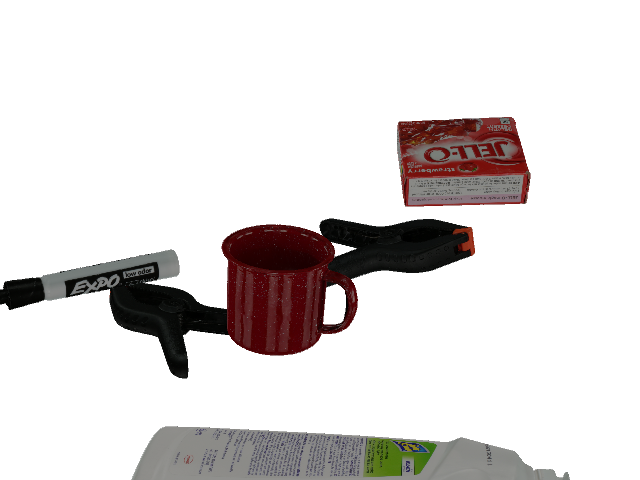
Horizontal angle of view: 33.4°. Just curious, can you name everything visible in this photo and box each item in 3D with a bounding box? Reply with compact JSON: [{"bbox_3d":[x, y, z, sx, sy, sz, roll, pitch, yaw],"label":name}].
[{"bbox_3d":[-0.156,0.085,1.119,0.210,0.036,0.164,17,20,30],"label":"clamp"},{"bbox_3d":[0.062,0.012,1.050,0.172,0.039,0.120,-3,34,24],"label":"clamp"},{"bbox_3d":[0.020,0.153,0.630,0.251,0.068,0.102,0,16,5],"label":"bleach bottle"},{"bbox_3d":[-0.153,0.026,0.709,0.120,0.020,0.020,-11,5,-25],"label":"marker"},{"bbox_3d":[-0.025,0.044,0.883,0.117,0.081,0.093,11,25,15],"label":"mug"},{"bbox_3d":[0.102,-0.058,0.772,0.089,0.030,0.073,-2,39,1],"label":"gelatin box"}]
